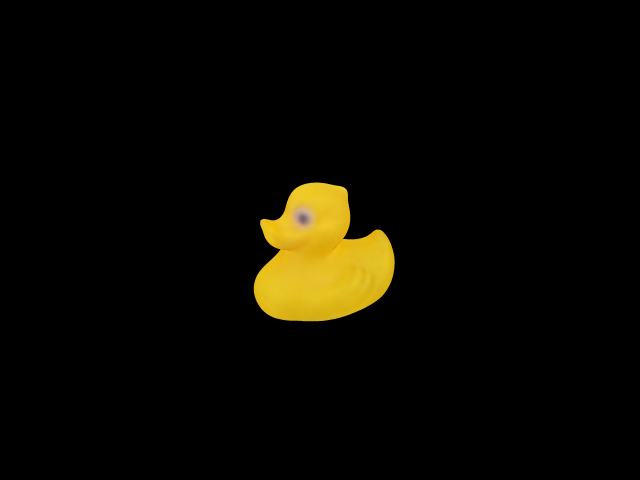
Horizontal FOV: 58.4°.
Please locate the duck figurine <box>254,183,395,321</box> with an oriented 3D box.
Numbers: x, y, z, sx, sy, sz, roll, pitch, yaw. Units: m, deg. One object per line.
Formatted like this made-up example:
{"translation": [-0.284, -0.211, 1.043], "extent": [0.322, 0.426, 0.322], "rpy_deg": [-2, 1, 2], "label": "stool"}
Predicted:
{"translation": [0.004, 0.001, 0.400], "extent": [0.105, 0.086, 0.077], "rpy_deg": [-10, 28, -20], "label": "duck figurine"}
